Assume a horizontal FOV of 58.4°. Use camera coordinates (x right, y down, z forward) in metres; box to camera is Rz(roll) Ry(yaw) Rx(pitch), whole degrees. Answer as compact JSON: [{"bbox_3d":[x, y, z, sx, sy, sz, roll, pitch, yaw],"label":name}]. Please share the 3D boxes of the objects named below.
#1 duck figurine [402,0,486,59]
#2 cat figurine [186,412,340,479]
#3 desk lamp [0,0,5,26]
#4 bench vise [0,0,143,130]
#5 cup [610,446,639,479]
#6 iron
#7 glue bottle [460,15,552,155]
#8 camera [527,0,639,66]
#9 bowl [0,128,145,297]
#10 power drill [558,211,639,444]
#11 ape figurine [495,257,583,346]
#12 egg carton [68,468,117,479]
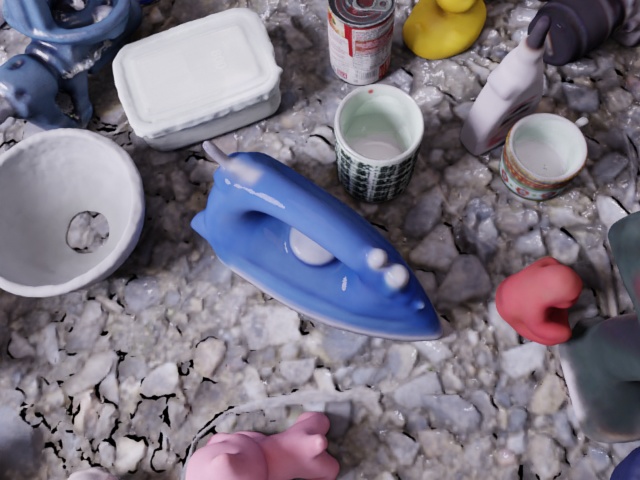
[{"bbox_3d":[0.137,-0.251,0.612,0.104,0.086,0.077,-35,73,-9],"label":"duck figurine"},{"bbox_3d":[-0.050,0.180,0.457,0.128,0.118,0.067,-17,71,-3],"label":"cat figurine"},{"bbox_3d":[-0.400,-0.336,0.599,0.117,0.213,0.203,32,75,13],"label":"desk lamp"},{"bbox_3d":[-0.259,-0.209,0.546,0.121,0.220,0.207,7,72,6],"label":"bench vise"},{"bbox_3d":[0.257,0.207,0.446,0.118,0.095,0.091,-27,72,-6],"label":"cup"},{"bbox_3d":[0.005,0.002,0.503,0.258,0.141,0.119,31,75,12],"label":"iron"},{"bbox_3d":[0.179,-0.143,0.527,0.078,0.173,0.037,-36,73,-9],"label":"glue bottle"},{"bbox_3d":[0.279,-0.260,0.601,0.137,0.101,0.143,-37,73,-9],"label":"camera"},{"bbox_3d":[-0.242,-0.018,0.556,0.167,0.075,0.167,-1,71,3],"label":"bowl"},{"bbox_3d":[0.256,0.101,0.422,0.075,0.208,0.229,-10,71,0],"label":"power drill"},{"bbox_3d":[0.199,0.048,0.504,0.076,0.092,0.078,18,73,9],"label":"ape figurine"},{"bbox_3d":[-0.186,0.269,0.458,0.107,0.069,0.150,23,74,10],"label":"egg carton"}]
